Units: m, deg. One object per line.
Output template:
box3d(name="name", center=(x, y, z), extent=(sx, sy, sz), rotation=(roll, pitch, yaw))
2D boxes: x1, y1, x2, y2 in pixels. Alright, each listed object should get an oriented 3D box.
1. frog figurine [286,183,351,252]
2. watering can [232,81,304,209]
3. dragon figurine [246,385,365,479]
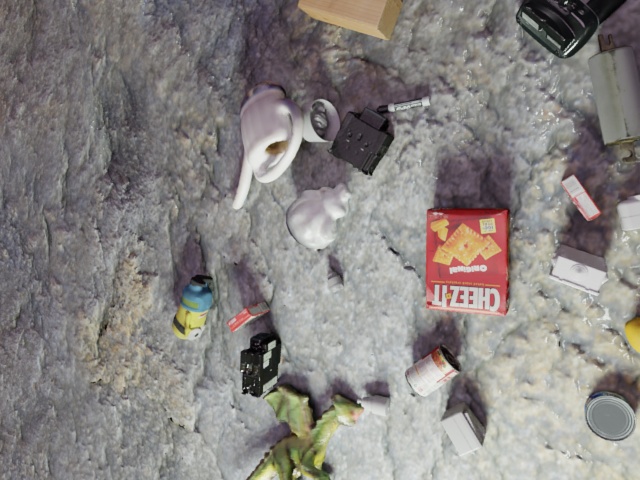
box3d(name="frog figurine", center=(0.004, -0.059, 1.180), extent=(0.157, 0.122, 0.140), rotation=(-39, 57, 32))
box3d(name="watering can", center=(-0.146, -0.232, 1.239), extent=(0.342, 0.104, 0.228), rotation=(-37, 58, 45))
box3d(name="dragon figurine", center=(-0.076, 0.478, 1.247), extent=(0.407, 0.121, 0.247), rotation=(-21, 65, 21))
